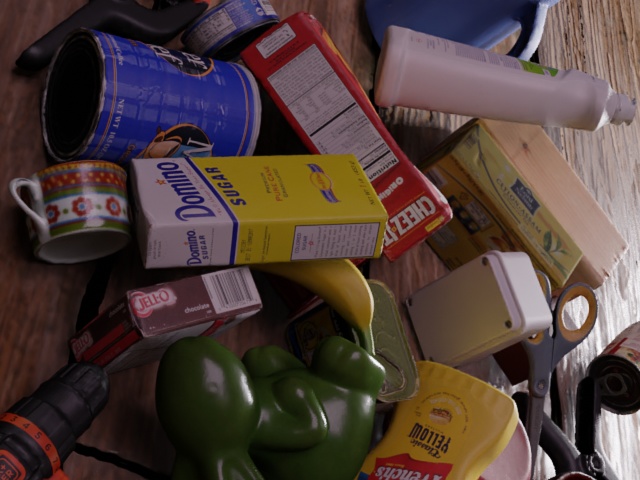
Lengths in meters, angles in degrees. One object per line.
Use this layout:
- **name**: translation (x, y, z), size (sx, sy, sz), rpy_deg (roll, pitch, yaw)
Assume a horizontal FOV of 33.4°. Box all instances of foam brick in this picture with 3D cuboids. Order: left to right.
- **foam brick**: translation (0.212, 0.098, 1.053), size (0.078, 0.051, 0.053), rpy_deg (-28, 84, -47)

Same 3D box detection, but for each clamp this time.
- **clamp**: translation (-0.187, -0.219, 0.906), size (0.209, 0.036, 0.164), rpy_deg (-11, 74, -45)
- **clamp**: translation (0.242, 0.213, 1.020), size (0.120, 0.039, 0.171), rpy_deg (2, 63, -29)

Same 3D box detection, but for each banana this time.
- **banana**: translation (-0.038, 0.022, 0.817), size (0.198, 0.037, 0.069), rpy_deg (22, 73, 9)

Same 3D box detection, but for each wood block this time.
- **wood block**: translation (0.215, -0.038, 1.110), size (0.206, 0.090, 0.090), rpy_deg (53, 44, -3)

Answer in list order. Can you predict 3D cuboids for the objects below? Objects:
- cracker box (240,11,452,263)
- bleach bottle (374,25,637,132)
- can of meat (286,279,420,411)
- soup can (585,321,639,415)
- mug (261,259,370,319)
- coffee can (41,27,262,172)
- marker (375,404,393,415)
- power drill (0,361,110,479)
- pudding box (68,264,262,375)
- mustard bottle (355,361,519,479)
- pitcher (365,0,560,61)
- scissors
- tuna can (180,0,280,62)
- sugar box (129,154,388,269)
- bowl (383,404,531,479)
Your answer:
- **cracker box**: translation (0.029, -0.090, 0.936), size (0.214, 0.072, 0.164), rpy_deg (54, 7, 0)
- **bleach bottle**: translation (0.180, -0.146, 1.028), size (0.251, 0.068, 0.102), rpy_deg (11, 26, -2)
- **can of meat**: translation (0.024, 0.094, 0.866), size (0.057, 0.084, 0.102), rpy_deg (-1, 66, -41)
- **soup can**: translation (0.332, 0.132, 1.125), size (0.102, 0.069, 0.068), rpy_deg (-28, 85, -47)
- **mug**: translation (-0.006, 0.001, 0.893), size (0.117, 0.093, 0.081), rpy_deg (-33, 83, -42)
- **coffee can**: translation (-0.131, -0.101, 0.834), size (0.140, 0.103, 0.103), rpy_deg (7, 61, -38)
- **marker**: translation (0.037, 0.091, 0.927), size (0.020, 0.020, 0.121), rpy_deg (-1, 66, -41)
- **power drill**: translation (-0.151, 0.190, 0.677), size (0.187, 0.057, 0.184), rpy_deg (47, 47, -5)
- **pudding box**: translation (-0.110, 0.059, 0.766), size (0.113, 0.090, 0.039), rpy_deg (-10, 72, -44)
- **mustard bottle**: translation (0.074, 0.194, 0.838), size (0.191, 0.096, 0.058), rpy_deg (-58, 153, -21)
- **pitcher**: translation (0.177, -0.259, 1.099), size (0.149, 0.243, 0.144), rpy_deg (47, 41, -18)
- **scissors**: translation (0.220, 0.125, 0.992), size (0.096, 0.016, 0.202), rpy_deg (-8, 94, -13)
- **tuna can**: translation (-0.078, -0.184, 0.944), size (0.085, 0.086, 0.034), rpy_deg (-29, 87, -47)
- **sugar box**: translation (-0.048, -0.024, 0.788), size (0.176, 0.048, 0.093), rpy_deg (-1, 34, -18)
- **bowl**: translation (0.133, 0.183, 0.930), size (0.161, 0.055, 0.162), rpy_deg (21, 52, -31)
